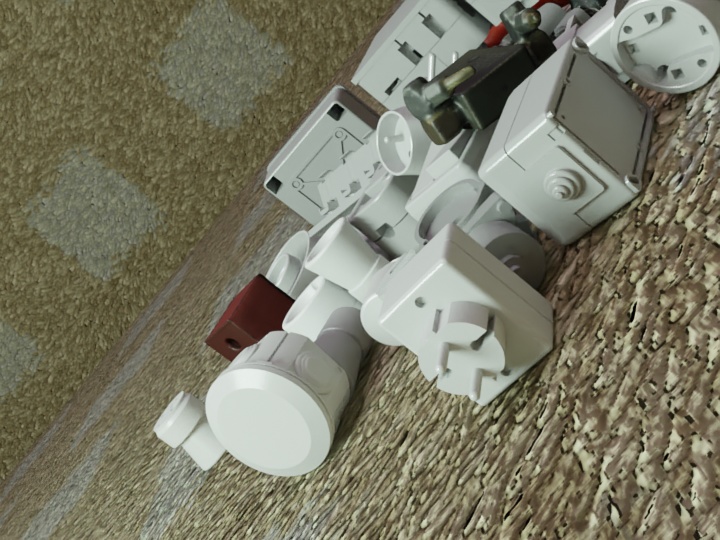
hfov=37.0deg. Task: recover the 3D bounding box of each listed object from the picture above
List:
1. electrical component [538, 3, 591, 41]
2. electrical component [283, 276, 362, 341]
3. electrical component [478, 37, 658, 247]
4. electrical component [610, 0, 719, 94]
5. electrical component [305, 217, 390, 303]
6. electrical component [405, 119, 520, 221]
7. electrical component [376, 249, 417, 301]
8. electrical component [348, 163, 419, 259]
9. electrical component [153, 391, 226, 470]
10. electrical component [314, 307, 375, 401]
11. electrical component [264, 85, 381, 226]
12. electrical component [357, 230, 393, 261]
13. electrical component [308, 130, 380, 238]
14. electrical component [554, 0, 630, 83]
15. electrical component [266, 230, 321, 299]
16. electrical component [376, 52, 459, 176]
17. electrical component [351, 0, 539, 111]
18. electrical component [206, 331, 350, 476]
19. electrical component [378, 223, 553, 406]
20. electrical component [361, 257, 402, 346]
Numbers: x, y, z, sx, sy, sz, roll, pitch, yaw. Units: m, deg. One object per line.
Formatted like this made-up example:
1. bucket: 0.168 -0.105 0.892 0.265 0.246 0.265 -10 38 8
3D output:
1. electrical component: 0.121 -0.136 0.723 0.057 0.058 0.078 -52 11 -18
2. electrical component: -0.022 0.036 0.772 0.055 0.047 0.055 -49 12 13
3. electrical component: 0.102 -0.059 0.543 0.061 0.062 0.096 -41 15 41
4. electrical component: 0.161 -0.125 0.543 0.055 0.055 0.047 -36 16 53
5. electrical component: 0.000 0.000 0.748 0.044 0.065 0.044 -49 11 13
6. electrical component: 0.076 -0.066 0.669 0.062 0.061 0.096 -38 18 49
7. electrical component: 0.037 0.016 0.604 0.040 0.046 0.040 -49 12 14
8. electrical component: 0.041 -0.055 0.774 0.054 0.059 0.095 -38 18 49
9. electrical component: -0.138 0.134 0.898 0.045 0.055 0.045 -49 12 14
10. electrical component: -0.014 0.054 0.704 0.044 0.044 0.065 -43 10 38
11. electrical component: -0.013 -0.090 0.972 0.108 0.109 0.056 -47 15 21
12. electrical component: 0.011 -0.016 0.813 0.043 0.043 0.062 -46 11 24
13. electrical component: 0.014 -0.067 0.877 0.079 0.063 0.121 -10 -13 -32
14. electrical component: 0.145 -0.129 0.645 0.064 0.042 0.081 -40 17 39
15. electrical component: -0.047 0.015 0.949 0.099 0.064 0.099 -49 24 31
16. electrical component: 0.055 -0.107 0.727 0.043 0.077 0.079 30 125 52
17. electrical component: 0.083 -0.200 0.773 0.186 0.060 0.105 -45 13 30
18. electrical component: -0.049 0.081 0.656 0.080 0.080 0.051 -43 9 36
19. electrical component: 0.046 0.029 0.476 0.047 0.066 0.076 -45 13 28
20. electrical component: 0.025 0.014 0.670 0.040 0.040 0.078 -45 13 30
